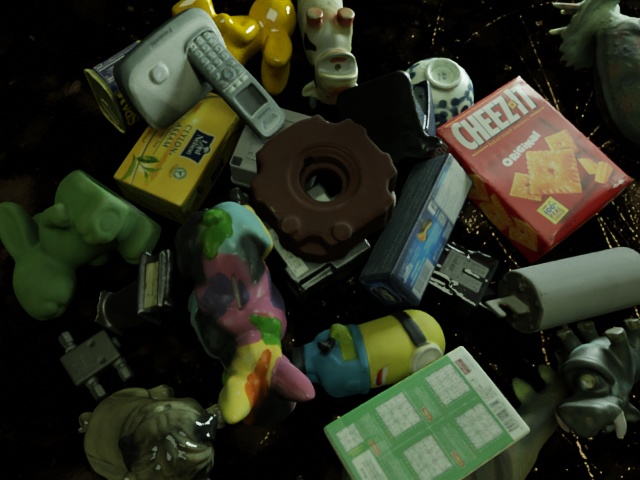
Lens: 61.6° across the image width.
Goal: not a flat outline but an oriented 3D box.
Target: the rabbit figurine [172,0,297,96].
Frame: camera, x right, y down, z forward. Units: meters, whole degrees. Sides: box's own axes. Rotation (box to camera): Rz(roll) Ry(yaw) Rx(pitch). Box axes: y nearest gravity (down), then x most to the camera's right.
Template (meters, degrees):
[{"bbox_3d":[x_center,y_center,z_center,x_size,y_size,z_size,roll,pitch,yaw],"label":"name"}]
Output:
[{"bbox_3d":[-0.101,-0.291,0.764,0.173,0.122,0.162,-36,78,-17],"label":"rabbit figurine"}]

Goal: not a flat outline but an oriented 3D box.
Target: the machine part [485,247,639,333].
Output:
[{"bbox_3d":[0.307,0.058,0.649,0.243,0.079,0.079,-10,68,-17],"label":"machine part"}]

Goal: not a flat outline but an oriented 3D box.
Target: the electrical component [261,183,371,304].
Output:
[{"bbox_3d":[-0.001,-0.002,0.680,0.134,0.058,0.115,-31,74,-15],"label":"electrical component"}]

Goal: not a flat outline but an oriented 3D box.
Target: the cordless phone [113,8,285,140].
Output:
[{"bbox_3d":[-0.145,-0.175,0.667,0.184,0.089,0.146,45,68,-11],"label":"cordless phone"}]

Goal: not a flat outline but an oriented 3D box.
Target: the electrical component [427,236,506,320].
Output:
[{"bbox_3d":[0.190,0.056,0.673,0.119,0.047,0.075,32,70,12],"label":"electrical component"}]

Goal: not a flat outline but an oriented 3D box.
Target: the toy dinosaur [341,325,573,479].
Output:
[{"bbox_3d":[0.150,0.251,0.559,0.471,0.105,0.199,-27,66,-25],"label":"toy dinosaur"}]

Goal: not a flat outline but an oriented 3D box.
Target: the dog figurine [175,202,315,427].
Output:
[{"bbox_3d":[-0.079,0.082,0.557,0.108,0.191,0.219,-12,33,-16],"label":"dog figurine"}]

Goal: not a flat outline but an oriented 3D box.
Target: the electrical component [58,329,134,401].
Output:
[{"bbox_3d":[-0.262,0.136,0.625,0.063,0.021,0.094,-36,73,-17],"label":"electrical component"}]

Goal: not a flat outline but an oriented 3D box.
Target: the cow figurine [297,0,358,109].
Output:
[{"bbox_3d":[0.009,-0.277,0.776,0.085,0.127,0.195,-7,54,-7],"label":"cow figurine"}]

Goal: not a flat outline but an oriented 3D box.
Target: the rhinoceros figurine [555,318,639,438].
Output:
[{"bbox_3d":[0.308,0.149,0.592,0.190,0.073,0.112,-14,94,-49],"label":"rhinoceros figurine"}]

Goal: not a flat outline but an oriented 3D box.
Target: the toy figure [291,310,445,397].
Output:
[{"bbox_3d":[0.056,0.129,0.616,0.180,0.082,0.089,-7,68,-3],"label":"toy figure"}]

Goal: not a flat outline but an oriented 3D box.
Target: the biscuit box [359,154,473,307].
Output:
[{"bbox_3d":[0.122,-0.013,0.670,0.059,0.063,0.202,44,60,-24],"label":"biscuit box"}]

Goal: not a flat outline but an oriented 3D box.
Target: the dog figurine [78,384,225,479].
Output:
[{"bbox_3d":[-0.176,0.188,0.518,0.172,0.190,0.121,0,67,-1],"label":"dog figurine"}]

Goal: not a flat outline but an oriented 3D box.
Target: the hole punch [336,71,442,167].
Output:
[{"bbox_3d":[0.096,-0.156,0.724,0.142,0.092,0.115,-10,96,29],"label":"hole punch"}]

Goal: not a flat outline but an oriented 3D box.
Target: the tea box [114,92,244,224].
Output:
[{"bbox_3d":[-0.180,-0.116,0.712,0.098,0.068,0.169,22,66,6],"label":"tea box"}]

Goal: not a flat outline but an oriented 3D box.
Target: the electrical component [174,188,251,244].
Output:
[{"bbox_3d":[-0.128,-0.024,0.664,0.078,0.102,0.045,-4,70,-41],"label":"electrical component"}]

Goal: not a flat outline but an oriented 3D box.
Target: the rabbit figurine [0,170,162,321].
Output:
[{"bbox_3d":[-0.306,0.005,0.632,0.159,0.121,0.170,33,84,14],"label":"rabbit figurine"}]

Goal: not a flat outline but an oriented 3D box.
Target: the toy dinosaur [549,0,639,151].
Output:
[{"bbox_3d":[0.462,-0.220,0.774,0.192,0.131,0.405,-9,72,6],"label":"toy dinosaur"}]

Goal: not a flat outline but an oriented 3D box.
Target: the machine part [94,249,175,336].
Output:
[{"bbox_3d":[-0.206,0.064,0.608,0.039,0.139,0.084,14,56,-46],"label":"machine part"}]

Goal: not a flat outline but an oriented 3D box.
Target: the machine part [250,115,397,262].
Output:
[{"bbox_3d":[0.004,-0.066,0.644,0.179,0.056,0.179,0,67,-1],"label":"machine part"}]
